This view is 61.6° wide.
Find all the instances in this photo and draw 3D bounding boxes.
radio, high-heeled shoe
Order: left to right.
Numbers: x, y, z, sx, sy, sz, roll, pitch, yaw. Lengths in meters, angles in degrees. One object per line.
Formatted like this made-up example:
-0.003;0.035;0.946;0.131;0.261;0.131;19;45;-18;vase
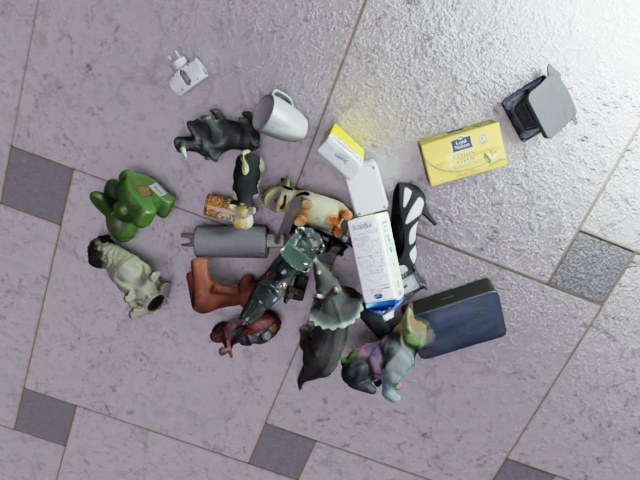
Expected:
0.162;-0.008;1.228;0.145;0.086;0.248;39;94;-22;high-heeled shoe
0.326;0.194;1.304;0.230;0.073;0.131;-19;108;11;radio

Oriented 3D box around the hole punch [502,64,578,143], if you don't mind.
0.463;-0.278;1.135;0.116;0.092;0.142;-38;103;-17;hole punch

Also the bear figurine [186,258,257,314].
-0.211;0.112;1.290;0.196;0.120;0.132;-6;66;-21;bear figurine

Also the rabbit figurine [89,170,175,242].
-0.447;-0.067;1.229;0.159;0.121;0.170;40;121;-7;rabbit figurine

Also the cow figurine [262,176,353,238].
-0.036;-0.080;1.211;0.195;0.127;0.085;14;111;-17;cow figurine

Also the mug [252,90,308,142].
-0.080;-0.263;1.159;0.107;0.109;0.081;23;147;-36;mug

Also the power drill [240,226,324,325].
-0.079;0.074;1.175;0.086;0.232;0.207;35;144;2;power drill

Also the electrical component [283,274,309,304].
-0.059;0.118;1.285;0.045;0.102;0.078;14;87;-9;electrical component

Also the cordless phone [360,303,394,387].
0.131;0.256;1.341;0.146;0.089;0.184;-39;92;15;cordless phone

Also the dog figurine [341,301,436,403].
0.158;0.244;1.240;0.192;0.108;0.219;16;97;14;dog figurine

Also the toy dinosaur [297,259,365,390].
0.010;0.240;1.271;0.131;0.192;0.404;12;108;1;toy dinosaur

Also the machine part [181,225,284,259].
-0.206;0.005;1.259;0.243;0.079;0.079;1;109;1;machine part

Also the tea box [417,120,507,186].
0.309;-0.190;1.172;0.170;0.068;0.098;-17;108;9;tea box

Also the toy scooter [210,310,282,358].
-0.186;0.232;1.307;0.184;0.135;0.075;-13;106;5;toy scooter

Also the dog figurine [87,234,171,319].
-0.469;0.084;1.306;0.191;0.121;0.172;37;146;23;dog figurine

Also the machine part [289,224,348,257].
-0.003;-0.004;1.247;0.139;0.084;0.039;25;77;1;machine part

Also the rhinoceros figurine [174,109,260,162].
-0.227;-0.228;1.187;0.190;0.073;0.111;-4;119;2;rhinoceros figurine

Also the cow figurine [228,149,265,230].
-0.161;-0.108;1.178;0.068;0.098;0.167;4;82;-2;cow figurine

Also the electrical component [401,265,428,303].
0.191;0.110;1.292;0.119;0.048;0.074;-32;104;13;electrical component
